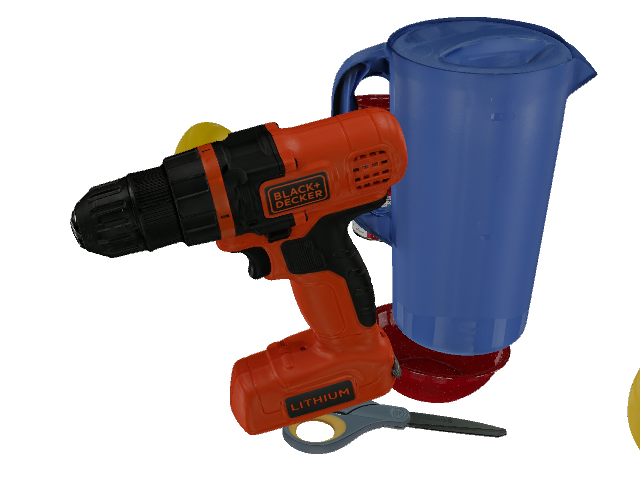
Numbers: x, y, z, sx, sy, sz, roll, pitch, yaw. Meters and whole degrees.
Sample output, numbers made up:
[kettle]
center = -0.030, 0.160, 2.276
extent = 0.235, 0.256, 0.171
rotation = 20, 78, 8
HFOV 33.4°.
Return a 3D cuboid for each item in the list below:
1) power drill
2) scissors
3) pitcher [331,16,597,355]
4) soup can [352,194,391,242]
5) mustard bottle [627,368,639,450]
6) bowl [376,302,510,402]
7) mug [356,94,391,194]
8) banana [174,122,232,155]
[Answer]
[power drill]
center = -0.033, 0.024, 0.612
extent = 0.184, 0.187, 0.057
rotation = -15, 37, -6
[scissors]
center = 0.055, 0.166, 0.931
extent = 0.202, 0.016, 0.096
rotation = 18, 42, 13
[pitcher]
center = 0.102, -0.039, 0.808
extent = 0.144, 0.243, 0.149
rotation = -24, 36, -38
[soup can]
center = 0.072, -0.057, 1.255
extent = 0.068, 0.102, 0.068
rotation = 2, 28, -1
[mustard bottle]
center = 0.216, 0.103, 0.564
extent = 0.096, 0.058, 0.191
rotation = -3, 36, 1
[bowl]
center = 0.117, 0.125, 1.134
extent = 0.162, 0.055, 0.162
rotation = 5, 24, -3
[mug]
center = 0.082, -0.089, 0.994
extent = 0.117, 0.081, 0.093
rotation = 2, 15, 2
[banana]
center = -0.088, -0.055, 0.884
extent = 0.069, 0.037, 0.198
rotation = 5, 32, -7
